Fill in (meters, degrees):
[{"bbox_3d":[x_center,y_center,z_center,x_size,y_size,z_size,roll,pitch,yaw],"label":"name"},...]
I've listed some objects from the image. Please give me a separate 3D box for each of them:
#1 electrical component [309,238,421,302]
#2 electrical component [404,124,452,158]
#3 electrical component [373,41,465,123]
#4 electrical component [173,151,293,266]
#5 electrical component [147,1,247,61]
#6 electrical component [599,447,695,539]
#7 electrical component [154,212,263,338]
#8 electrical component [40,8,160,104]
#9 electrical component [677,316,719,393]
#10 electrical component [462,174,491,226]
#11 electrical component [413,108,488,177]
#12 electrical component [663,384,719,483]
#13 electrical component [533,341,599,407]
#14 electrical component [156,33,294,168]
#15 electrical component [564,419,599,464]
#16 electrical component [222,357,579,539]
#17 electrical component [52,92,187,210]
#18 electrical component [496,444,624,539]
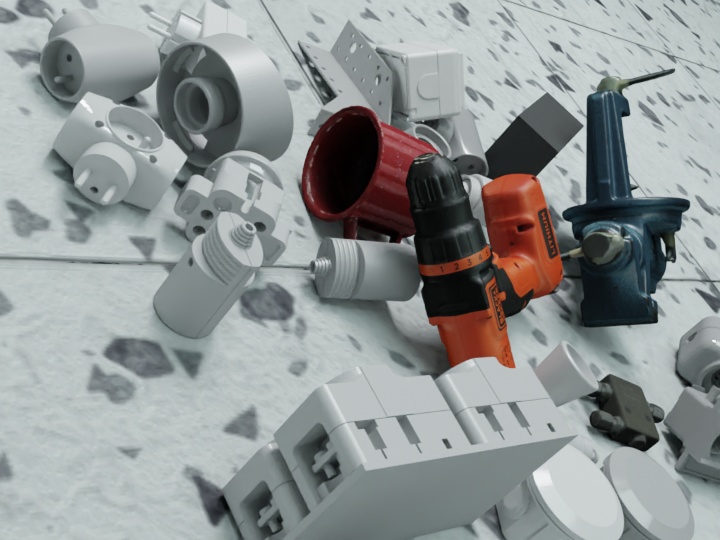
[{"bbox_3d":[0.000,0.000,0.784,0.081,0.043,0.043,4,47,-33],"label":"electrical component"},{"bbox_3d":[0.047,-0.093,0.935,0.066,0.055,0.048,18,39,-32],"label":"electrical component"},{"bbox_3d":[0.054,-0.177,0.999,0.061,0.061,0.096,-10,20,-17],"label":"electrical component"},{"bbox_3d":[-0.084,-0.045,0.740,0.078,0.058,0.057,31,37,-17],"label":"electrical component"},{"bbox_3d":[-0.134,-0.182,0.859,0.077,0.047,0.065,24,37,-25],"label":"electrical component"},{"bbox_3d":[0.198,0.173,0.780,0.080,0.051,0.080,27,35,-21],"label":"electrical component"},{"bbox_3d":[-0.088,0.000,0.658,0.043,0.081,0.043,27,35,-21],"label":"electrical component"},{"bbox_3d":[-0.196,-0.160,0.771,0.079,0.043,0.077,48,33,11],"label":"electrical component"},{"bbox_3d":[0.353,0.098,1.031,0.095,0.053,0.059,40,32,-3],"label":"electrical component"},{"bbox_3d":[0.100,-0.066,0.971,0.062,0.043,0.043,17,39,-31],"label":"electrical component"},{"bbox_3d":[0.079,-0.122,1.014,0.079,0.044,0.077,23,36,-26],"label":"electrical component"},{"bbox_3d":[0.329,0.146,0.937,0.121,0.078,0.063,20,16,-29],"label":"electrical component"},{"bbox_3d":[0.139,0.089,0.806,0.044,0.065,0.044,47,17,-19],"label":"electrical component"},{"bbox_3d":[-0.099,-0.121,0.781,0.064,0.099,0.099,-21,67,-48],"label":"electrical component"},{"bbox_3d":[0.143,0.128,0.786,0.078,0.040,0.040,21,38,-29],"label":"electrical component"},{"bbox_3d":[0.025,0.108,0.625,0.186,0.105,0.060,1,50,-46],"label":"electrical component"},{"bbox_3d":[-0.161,-0.069,0.698,0.077,0.044,0.079,33,33,-12],"label":"electrical component"},{"bbox_3d":[0.134,0.160,0.729,0.080,0.051,0.080,27,35,-21],"label":"electrical component"}]
